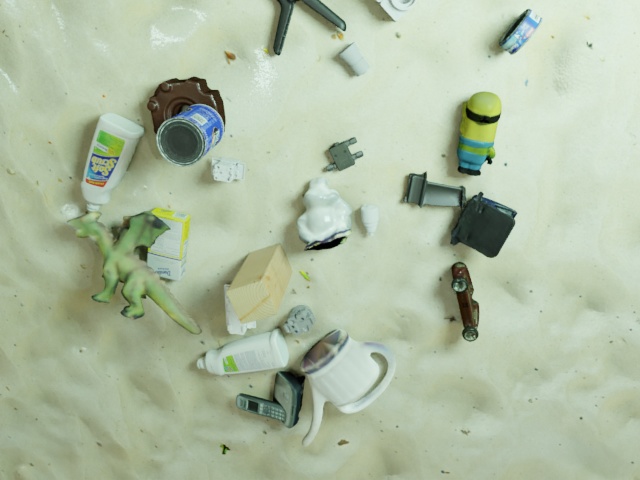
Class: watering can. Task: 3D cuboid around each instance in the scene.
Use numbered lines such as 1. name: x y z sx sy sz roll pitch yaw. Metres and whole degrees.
1. watering can: 0.033 0.375 1.341 0.347 0.105 0.223 -41 103 3

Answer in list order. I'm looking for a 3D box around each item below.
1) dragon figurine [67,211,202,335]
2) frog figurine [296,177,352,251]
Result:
1. dragon figurine: -0.438 0.051 1.258 0.411 0.123 0.239 22 107 8
2. frog figurine: 0.004 -0.061 1.213 0.136 0.122 0.162 -26 70 24
